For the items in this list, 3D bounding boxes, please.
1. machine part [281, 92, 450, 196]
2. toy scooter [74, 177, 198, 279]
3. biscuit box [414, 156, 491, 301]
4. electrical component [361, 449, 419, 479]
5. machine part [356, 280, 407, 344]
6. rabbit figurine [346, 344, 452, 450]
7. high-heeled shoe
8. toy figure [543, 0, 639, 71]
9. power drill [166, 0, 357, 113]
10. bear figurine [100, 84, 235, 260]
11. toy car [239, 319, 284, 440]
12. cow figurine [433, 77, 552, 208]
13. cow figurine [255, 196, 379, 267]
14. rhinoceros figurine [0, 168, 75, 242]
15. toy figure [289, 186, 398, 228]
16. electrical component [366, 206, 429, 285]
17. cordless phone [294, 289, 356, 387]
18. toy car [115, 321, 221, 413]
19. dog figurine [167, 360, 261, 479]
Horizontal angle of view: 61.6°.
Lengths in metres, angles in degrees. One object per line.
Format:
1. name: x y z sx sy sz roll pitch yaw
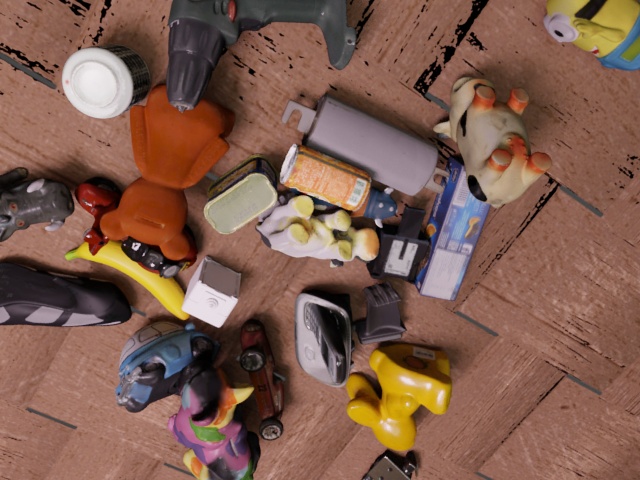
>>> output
1. machine part: 0.066 -0.125 0.712 0.243 0.079 0.079 23 109 -12
2. toy scooter: -0.245 -0.005 0.703 0.183 0.135 0.075 37 104 -19
3. biscuit box: 0.192 -0.016 0.777 0.059 0.063 0.202 11 111 -9
4. electrical component: 0.131 0.421 0.967 0.078 0.045 0.102 36 105 12
5. machine part: 0.092 0.117 0.818 0.084 0.039 0.138 -2 138 1
6. rabbit figurine: 0.122 0.261 0.856 0.162 0.122 0.173 7 112 -3
7. high-heeled shoe: -0.405 0.096 0.785 0.249 0.086 0.145 -9 149 19
8. toy figure: 0.369 -0.270 0.678 0.180 0.082 0.089 22 90 -6
9. power drill: -0.066 -0.246 0.616 0.207 0.086 0.232 2 82 -10
10. bear figurine: -0.183 -0.085 0.661 0.120 0.132 0.195 16 100 -12
11. toy car: -0.086 0.218 0.835 0.053 0.089 0.201 -13 114 -4
12. cow figurine: 0.207 -0.128 0.673 0.085 0.195 0.127 1 148 -11
13. cow figurine: -0.001 0.000 0.732 0.167 0.098 0.068 19 67 -37
14. rhinoceros figurine: -0.406 -0.044 0.687 0.190 0.112 0.073 -8 111 7
15. toy figure: 0.035 -0.066 0.745 0.154 0.058 0.064 18 121 -17
16. electrical component: 0.117 0.003 0.785 0.075 0.048 0.119 7 111 -8
17. cordless phone: 0.016 0.167 0.772 0.089 0.184 0.146 -3 113 -9
18. toy car: -0.237 0.175 0.793 0.103 0.161 0.109 45 122 24
19. dog figurine: -0.141 0.266 0.762 0.108 0.219 0.191 -27 79 -29
